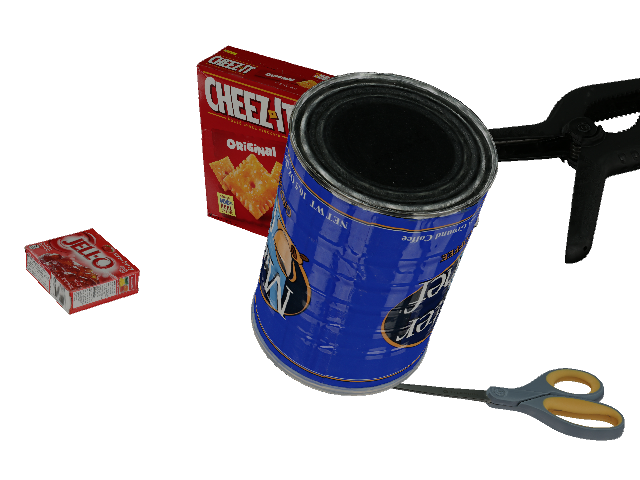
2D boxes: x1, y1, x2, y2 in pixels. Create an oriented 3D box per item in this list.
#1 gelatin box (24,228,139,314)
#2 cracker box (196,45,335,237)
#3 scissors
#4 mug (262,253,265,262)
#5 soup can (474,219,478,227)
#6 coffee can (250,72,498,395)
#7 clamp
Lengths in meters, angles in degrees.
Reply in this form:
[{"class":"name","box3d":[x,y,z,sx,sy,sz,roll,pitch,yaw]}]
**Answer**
[{"class":"gelatin box","box3d":[-0.223,0.026,0.994,0.073,0.030,0.089,-17,39,-36]},{"class":"cracker box","box3d":[-0.062,-0.106,1.277,0.164,0.214,0.072,20,40,27]},{"class":"scissors","box3d":[0.166,0.129,0.936,0.202,0.016,0.096,14,29,12]},{"class":"mug","box3d":[0.007,0.058,0.886,0.117,0.081,0.093,11,21,13]},{"class":"soup can","box3d":[0.156,-0.068,1.255,0.068,0.102,0.068,0,27,0]},{"class":"coffee can","box3d":[0.023,-0.001,0.556,0.102,0.103,0.140,0,-43,-14]},{"class":"clamp","box3d":[0.210,-0.068,0.842,0.209,0.036,0.165,-26,50,-19]}]
